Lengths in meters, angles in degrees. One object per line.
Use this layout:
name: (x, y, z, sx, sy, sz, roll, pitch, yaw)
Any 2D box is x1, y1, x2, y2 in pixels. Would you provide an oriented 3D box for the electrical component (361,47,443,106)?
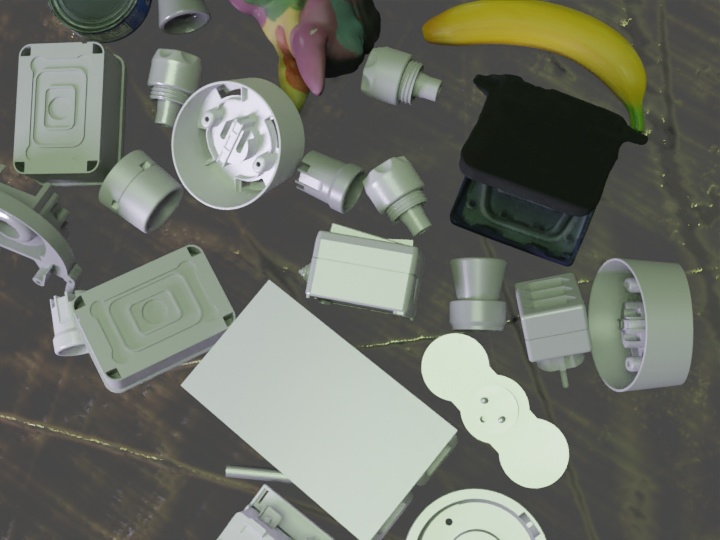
electrical component: (0.035, -0.154, 0.870, 0.062, 0.043, 0.043, 19, 87, 9)

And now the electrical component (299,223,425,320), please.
electrical component: (0.000, 0.000, 0.848, 0.096, 0.062, 0.061, 10, 85, 10)

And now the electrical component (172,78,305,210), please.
electrical component: (-0.096, -0.104, 0.860, 0.099, 0.064, 0.099, 13, 116, 29)

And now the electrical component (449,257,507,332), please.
electrical component: (0.092, 0.020, 0.840, 0.045, 0.045, 0.055, 0, 84, 9)

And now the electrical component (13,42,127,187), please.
electrical component: (-0.241, -0.129, 0.905, 0.078, 0.057, 0.113, 0, 83, 9)

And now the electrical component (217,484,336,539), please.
electrical component: (-0.053, 0.235, 0.828, 0.121, 0.063, 0.078, 36, 90, 11)

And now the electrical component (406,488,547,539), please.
electrical component: (0.089, 0.216, 0.809, 0.108, 0.060, 0.108, -1, 83, 9)

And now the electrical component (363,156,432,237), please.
electrical component: (0.034, -0.056, 0.859, 0.043, 0.043, 0.062, -33, 81, 4)

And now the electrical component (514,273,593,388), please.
electrical component: (0.150, 0.052, 0.821, 0.047, 0.065, 0.076, -11, 111, 8)

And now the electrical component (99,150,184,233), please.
electrical component: (-0.180, -0.063, 0.889, 0.047, 0.055, 0.055, 38, 90, 8)

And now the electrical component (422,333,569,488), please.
electrical component: (0.102, 0.105, 0.813, 0.052, 0.074, 0.138, -43, 79, 2)

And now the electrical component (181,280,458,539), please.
electrical component: (-0.029, 0.110, 0.829, 0.186, 0.060, 0.105, 38, 83, 16)

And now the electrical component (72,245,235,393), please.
electrical component: (-0.163, 0.039, 0.856, 0.113, 0.057, 0.078, -26, 80, -16)

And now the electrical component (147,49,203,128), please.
electrical component: (-0.157, -0.151, 0.901, 0.043, 0.043, 0.062, 11, 87, 10)

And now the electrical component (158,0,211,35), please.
electrical component: (-0.154, -0.233, 0.909, 0.045, 0.045, 0.055, -17, 81, 7)

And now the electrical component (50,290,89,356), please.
electrical component: (-0.237, 0.044, 0.893, 0.040, 0.040, 0.046, -16, 76, 7)

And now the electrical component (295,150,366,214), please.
electrical component: (-0.024, -0.073, 0.873, 0.046, 0.040, 0.040, 26, 88, 16)

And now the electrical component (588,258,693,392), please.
electrical component: (0.208, 0.040, 0.795, 0.064, 0.099, 0.099, -1, 83, 3)
